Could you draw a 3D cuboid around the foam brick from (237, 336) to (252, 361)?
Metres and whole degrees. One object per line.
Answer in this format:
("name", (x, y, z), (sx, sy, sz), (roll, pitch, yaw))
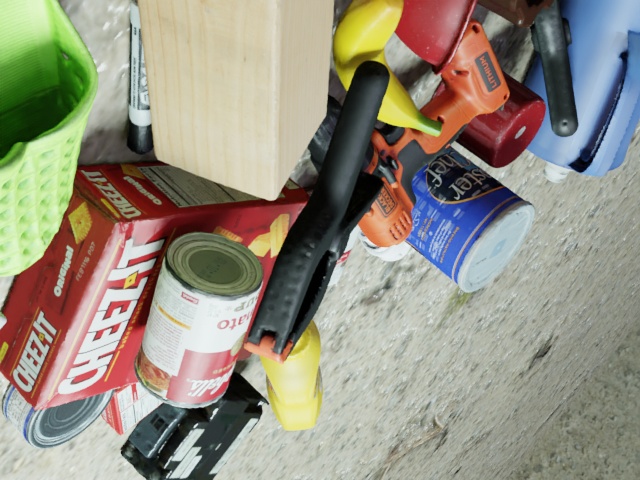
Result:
("foam brick", (-0.075, 0.061, 0.932), (0.051, 0.053, 0.078), (-2, 128, -59))

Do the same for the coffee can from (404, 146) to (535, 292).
("coffee can", (0.118, -0.032, 1.019), (0.102, 0.140, 0.103), (-38, 153, -24))

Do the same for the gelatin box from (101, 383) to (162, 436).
("gelatin box", (-0.149, 0.116, 0.914), (0.089, 0.030, 0.073), (-36, 154, -28))

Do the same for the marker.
("marker", (-0.112, -0.102, 0.678), (0.020, 0.020, 0.121), (-32, 150, -34))

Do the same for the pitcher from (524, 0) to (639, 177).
("pitcher", (0.294, -0.193, 1.093), (0.144, 0.149, 0.243), (-26, 143, -40))

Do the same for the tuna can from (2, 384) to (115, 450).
("tuna can", (-0.200, 0.120, 0.827), (0.086, 0.034, 0.086), (-38, 153, -24))

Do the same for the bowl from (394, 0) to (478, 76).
("bowl", (0.082, -0.203, 0.767), (0.162, 0.055, 0.162), (-167, -89, -86))

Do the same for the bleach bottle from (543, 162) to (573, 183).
("bleach bottle", (0.337, -0.175, 1.284), (0.102, 0.068, 0.251), (-26, 149, -41))

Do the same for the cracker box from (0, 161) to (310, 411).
("cracker box", (-0.118, 0.026, 0.788), (0.213, 0.072, 0.164), (-10, 133, -54))

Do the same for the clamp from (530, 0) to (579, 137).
("clamp", (0.218, -0.189, 1.005), (0.120, 0.039, 0.171), (-67, 148, -75))

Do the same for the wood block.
("wood block", (-0.047, -0.133, 0.632), (0.206, 0.090, 0.090), (94, 21, -52))

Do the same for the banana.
("banana", (0.043, -0.130, 0.774), (0.197, 0.070, 0.037), (51, 44, -66))

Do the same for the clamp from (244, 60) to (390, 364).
("clamp", (0.003, -0.014, 0.750), (0.164, 0.036, 0.209), (91, 23, -56))

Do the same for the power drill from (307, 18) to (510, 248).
("power drill", (0.071, -0.107, 0.912), (0.187, 0.057, 0.184), (-47, 138, -11))

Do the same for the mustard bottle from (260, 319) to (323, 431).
("mustard bottle", (-0.027, 0.114, 1.014), (0.058, 0.096, 0.191), (-4, 157, -1))

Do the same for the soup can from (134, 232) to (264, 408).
("soup can", (-0.082, 0.054, 0.720), (0.068, 0.069, 0.102), (-22, 143, -45))

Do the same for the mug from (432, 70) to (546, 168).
("mug", (0.170, -0.123, 1.048), (0.093, 0.082, 0.117), (-57, 155, 15))

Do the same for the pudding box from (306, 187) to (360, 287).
("pudding box", (-0.006, 0.001, 0.981), (0.089, 0.039, 0.114), (-19, 140, -46))
